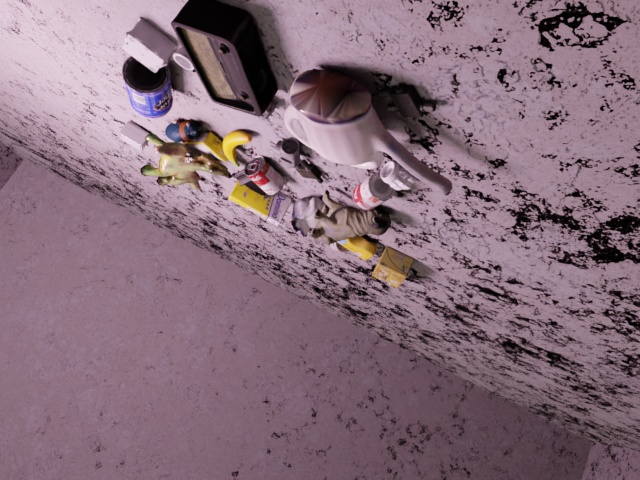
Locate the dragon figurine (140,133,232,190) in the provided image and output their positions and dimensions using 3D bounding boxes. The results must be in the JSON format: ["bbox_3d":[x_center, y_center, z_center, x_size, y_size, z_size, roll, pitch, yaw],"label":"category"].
[{"bbox_3d":[-0.373,-0.204,1.516,0.243,0.123,0.406,14,172,21],"label":"dragon figurine"}]

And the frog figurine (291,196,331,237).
[{"bbox_3d":[0.005,-0.075,1.493,0.159,0.126,0.134,-16,140,11],"label":"frog figurine"}]

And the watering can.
[{"bbox_3d":[0.074,-0.193,0.931,0.350,0.105,0.220,22,162,24],"label":"watering can"}]
